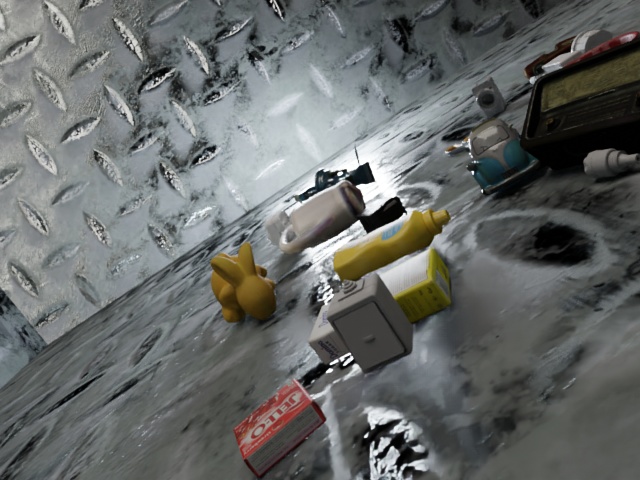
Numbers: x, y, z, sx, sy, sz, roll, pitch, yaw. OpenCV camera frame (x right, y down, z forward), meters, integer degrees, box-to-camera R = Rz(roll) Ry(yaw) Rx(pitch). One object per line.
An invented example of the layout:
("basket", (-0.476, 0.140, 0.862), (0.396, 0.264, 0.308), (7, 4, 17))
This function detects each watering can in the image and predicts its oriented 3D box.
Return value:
("watering can", (0.004, -0.062, 1.229), (0.223, 0.103, 0.352), (-30, 13, 10))
